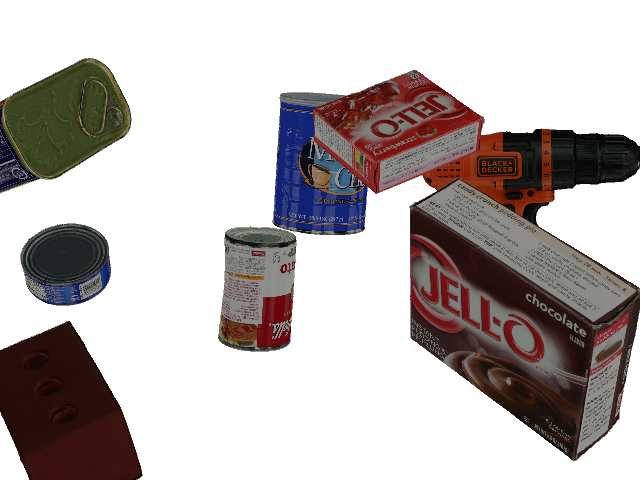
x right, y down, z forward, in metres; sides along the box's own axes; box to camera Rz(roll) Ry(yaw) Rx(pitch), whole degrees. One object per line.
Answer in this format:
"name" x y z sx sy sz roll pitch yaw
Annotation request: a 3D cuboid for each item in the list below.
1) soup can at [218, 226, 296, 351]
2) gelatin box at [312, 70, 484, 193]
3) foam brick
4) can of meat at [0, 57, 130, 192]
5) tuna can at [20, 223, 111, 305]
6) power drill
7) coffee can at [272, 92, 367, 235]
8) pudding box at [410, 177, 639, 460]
"soup can" -0.058 0.043 0.987 0.068 0.102 0.068 4 14 -1
"gelatin box" 0.051 -0.074 0.703 0.089 0.030 0.073 -24 45 -24
"foam brick" -0.134 0.091 0.549 0.053 0.051 0.078 -24 42 -20
"can of meat" -0.190 -0.071 0.704 0.084 0.057 0.101 -14 19 37
"tuna can" -0.251 0.024 1.059 0.086 0.034 0.086 1 43 -1
"power drill" 0.182 -0.004 0.925 0.184 0.188 0.057 0 13 14
"coffee can" 0.003 -0.085 1.152 0.103 0.140 0.103 4 12 -1
"pudding box" 0.091 0.035 0.502 0.039 0.090 0.114 -34 49 -28
